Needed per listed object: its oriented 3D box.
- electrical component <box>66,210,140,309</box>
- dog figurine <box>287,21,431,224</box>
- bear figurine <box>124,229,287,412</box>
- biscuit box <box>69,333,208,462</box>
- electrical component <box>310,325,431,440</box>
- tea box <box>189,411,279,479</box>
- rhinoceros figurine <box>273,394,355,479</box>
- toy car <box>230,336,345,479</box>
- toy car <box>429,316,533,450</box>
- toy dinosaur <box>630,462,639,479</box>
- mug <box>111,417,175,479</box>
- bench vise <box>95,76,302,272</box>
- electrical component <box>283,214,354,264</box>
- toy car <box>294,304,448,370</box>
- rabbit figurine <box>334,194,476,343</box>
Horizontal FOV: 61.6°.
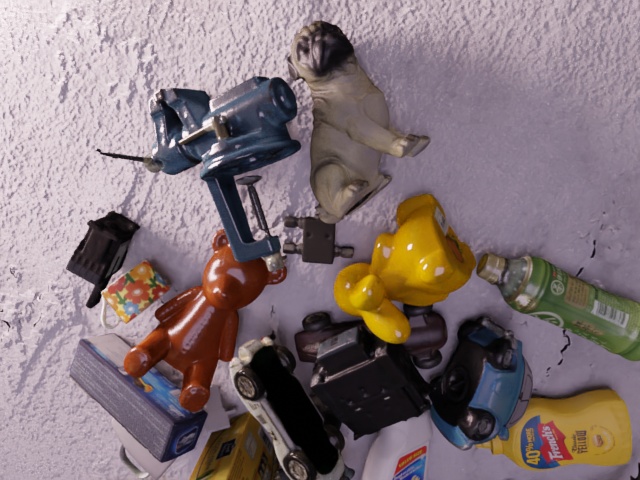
[{"bbox_3d":[-0.289,0.027,0.703,0.048,0.075,0.119,31,107,-3],"label":"electrical component"},{"bbox_3d":[0.010,-0.135,0.633,0.172,0.121,0.190,-44,82,10],"label":"dog figurine"},{"bbox_3d":[-0.137,0.094,0.679,0.120,0.132,0.196,37,110,-9],"label":"bear figurine"},{"bbox_3d":[-0.241,0.201,0.704,0.203,0.059,0.062,30,106,27],"label":"biscuit box"},{"bbox_3d":[0.056,0.171,0.664,0.115,0.058,0.134,-31,108,19],"label":"electrical component"},{"bbox_3d":[-0.113,0.318,0.708,0.068,0.170,0.098,-26,99,11],"label":"tea box"},{"bbox_3d":[-0.008,0.303,0.733,0.112,0.073,0.190,4,87,-9],"label":"rhinoceros figurine"},{"bbox_3d":[-0.040,0.213,0.661,0.056,0.073,0.201,-36,85,45],"label":"toy car"},{"bbox_3d":[0.216,0.185,0.689,0.103,0.109,0.161,21,94,-23],"label":"toy car"},{"bbox_3d":[0.257,0.453,0.744,0.471,0.105,0.198,-30,96,7],"label":"toy dinosaur"},{"bbox_3d":[-0.245,0.277,0.762,0.107,0.081,0.109,43,108,5],"label":"mug"},{"bbox_3d":[-0.109,-0.072,0.626,0.224,0.129,0.240,-19,92,17],"label":"bench vise"},{"bbox_3d":[-0.001,-0.002,0.694,0.094,0.021,0.063,5,104,4],"label":"electrical component"},{"bbox_3d":[0.066,0.133,0.707,0.202,0.053,0.089,-8,106,6],"label":"toy car"},{"bbox_3d":[0.090,0.051,0.647,0.173,0.162,0.121,-25,113,28],"label":"rabbit figurine"}]
